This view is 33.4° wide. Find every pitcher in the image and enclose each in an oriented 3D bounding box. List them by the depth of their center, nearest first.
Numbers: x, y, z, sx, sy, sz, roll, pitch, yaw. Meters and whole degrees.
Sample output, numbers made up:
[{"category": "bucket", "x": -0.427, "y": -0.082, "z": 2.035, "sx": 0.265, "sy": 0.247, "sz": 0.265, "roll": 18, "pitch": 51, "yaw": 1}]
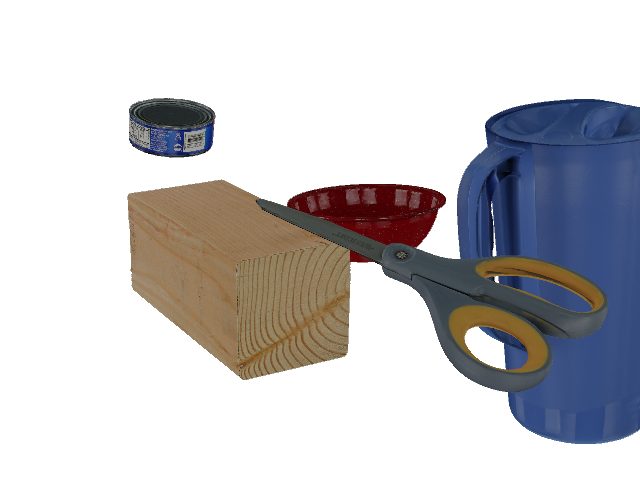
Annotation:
[{"category": "pitcher", "x": 0.182, "y": 0.025, "z": 0.784, "sx": 0.149, "sy": 0.243, "sz": 0.145, "roll": 0, "pitch": 20, "yaw": 13}]

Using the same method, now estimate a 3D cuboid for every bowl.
[{"category": "bowl", "x": 0.048, "y": -0.016, "z": 1.085, "sx": 0.162, "sy": 0.055, "sz": 0.162, "roll": -3, "pitch": 14, "yaw": 1}]

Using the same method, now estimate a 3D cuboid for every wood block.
[{"category": "wood block", "x": -0.069, "y": 0.022, "z": 0.824, "sx": 0.090, "sy": 0.090, "sz": 0.206, "roll": -10, "pitch": 20, "yaw": -29}]

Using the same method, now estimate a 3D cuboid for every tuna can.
[{"category": "tuna can", "x": -0.149, "y": -0.113, "z": 1.069, "sx": 0.086, "sy": 0.034, "sz": 0.086, "roll": 5, "pitch": 25, "yaw": -3}]

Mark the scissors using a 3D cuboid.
[{"category": "scissors", "x": 0.043, "y": 0.025, "z": 0.549, "sx": 0.202, "sy": 0.016, "sz": 0.096, "roll": 12, "pitch": 42, "yaw": 16}]
